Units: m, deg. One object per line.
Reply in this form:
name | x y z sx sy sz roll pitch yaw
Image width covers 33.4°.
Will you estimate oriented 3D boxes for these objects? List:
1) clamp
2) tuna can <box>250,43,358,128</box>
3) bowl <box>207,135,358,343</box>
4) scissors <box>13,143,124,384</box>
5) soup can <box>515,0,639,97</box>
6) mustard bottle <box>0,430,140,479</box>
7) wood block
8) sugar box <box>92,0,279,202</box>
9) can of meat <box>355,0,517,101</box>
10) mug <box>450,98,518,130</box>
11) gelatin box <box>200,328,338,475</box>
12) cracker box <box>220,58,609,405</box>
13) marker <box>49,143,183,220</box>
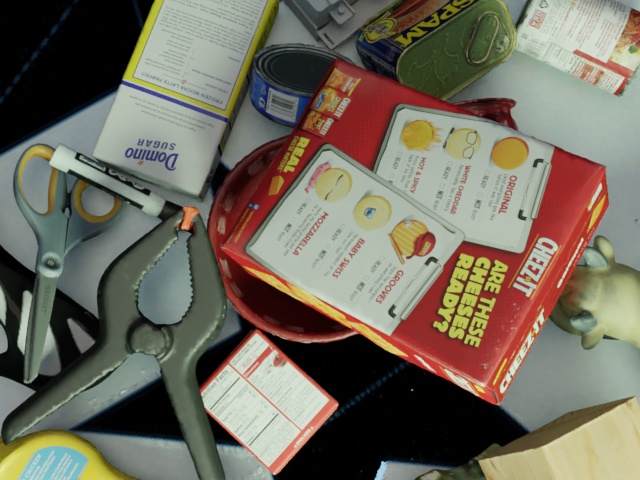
clamp | -0.115 0.081 0.775 0.164 0.036 0.210 24 86 -6
tuna can | -0.012 -0.120 0.835 0.086 0.086 0.034 12 125 1
bowl | -0.005 0.001 0.828 0.162 0.055 0.162 0 81 -1
scissors | -0.185 0.014 0.801 0.096 0.016 0.202 2 58 -31
soup can | 0.210 -0.166 0.854 0.102 0.068 0.068 26 81 4
mustard bottle | -0.189 0.196 0.791 0.191 0.058 0.096 28 80 3
wood block | 0.208 0.225 0.735 0.090 0.091 0.206 -21 82 -25
sugar box | -0.105 -0.128 0.854 0.093 0.048 0.176 21 85 3
can of meat | 0.088 -0.157 0.836 0.102 0.084 0.057 -34 125 -6
mug | 0.117 -0.061 0.814 0.093 0.117 0.081 -7 85 -26
gelatin box | -0.042 0.123 0.821 0.089 0.030 0.073 42 84 5
cracker box | 0.064 -0.010 0.733 0.214 0.072 0.164 27 81 25
marker | -0.153 -0.040 0.834 0.121 0.020 0.020 28 81 -15
